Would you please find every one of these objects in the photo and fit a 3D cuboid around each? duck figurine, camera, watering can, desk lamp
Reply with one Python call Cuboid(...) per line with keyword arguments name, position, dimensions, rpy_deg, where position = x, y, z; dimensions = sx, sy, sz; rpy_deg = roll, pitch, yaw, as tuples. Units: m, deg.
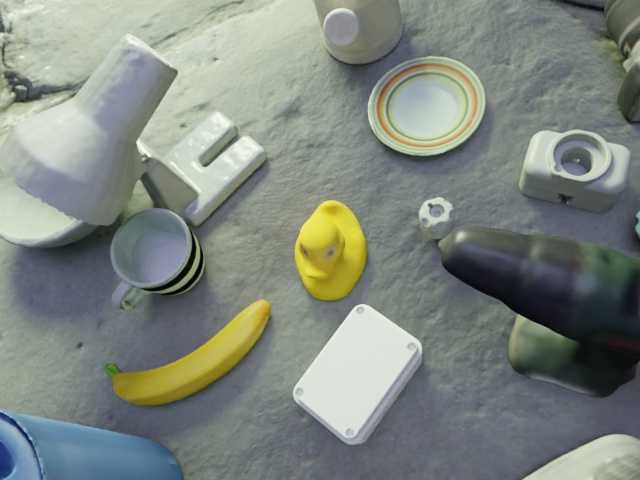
Cuboid(name="duck figurine", position=(0.005, 0.002, 0.585), dimensions=(0.077, 0.086, 0.104), rpy_deg=(2, 69, 13))
Cuboid(name="camera", position=(0.366, -0.214, 0.582), dimensions=(0.143, 0.101, 0.136), rpy_deg=(-19, 66, 5))
Cuboid(name="watering can", position=(0.036, -0.289, 0.633), dimensions=(0.101, 0.194, 0.172), rpy_deg=(-19, 66, 5))
Cuboid(name="desk lamp", position=(-0.187, -0.097, 0.596), dimensions=(0.203, 0.214, 0.117), rpy_deg=(-46, 66, -7))

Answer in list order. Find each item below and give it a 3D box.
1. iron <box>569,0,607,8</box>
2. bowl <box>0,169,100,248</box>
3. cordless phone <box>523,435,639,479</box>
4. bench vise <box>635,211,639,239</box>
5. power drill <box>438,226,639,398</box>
Cuboid(name="iron", position=(0.319, -0.348, 0.623), dimensions=(0.257, 0.142, 0.119), rpy_deg=(29, 78, 21))
Cuboid(name="bowl", position=(-0.305, -0.059, 0.684), dimensions=(0.167, 0.075, 0.167), rpy_deg=(-4, 68, 11))
Cuboid(name="cordless phone", position=(0.206, 0.202, 0.408), dimensions=(0.147, 0.185, 0.094), rpy_deg=(-31, 65, -1))
Cuboid(name="bench vise", position=(0.377, -0.077, 0.461), dimensions=(0.207, 0.220, 0.121), rpy_deg=(-37, 66, -3))
Cuboid(name="power drill", position=(0.207, 0.064, 0.449), dimensions=(0.229, 0.209, 0.076), rpy_deg=(14, 73, 17))
